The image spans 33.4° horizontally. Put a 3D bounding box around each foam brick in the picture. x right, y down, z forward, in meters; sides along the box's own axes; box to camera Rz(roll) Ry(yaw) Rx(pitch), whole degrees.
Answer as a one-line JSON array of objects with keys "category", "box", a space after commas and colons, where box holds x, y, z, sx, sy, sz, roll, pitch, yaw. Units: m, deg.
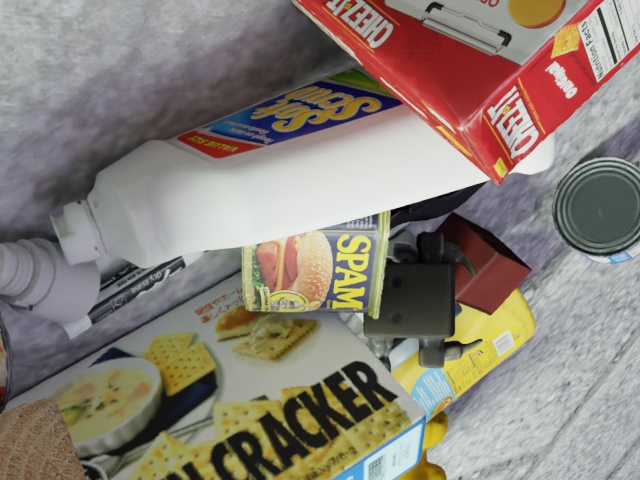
[{"category": "foam brick", "box": [0.121, 0.019, 0.843, 0.051, 0.053, 0.078, -50, 149, 12]}]

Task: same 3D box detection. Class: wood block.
[{"category": "wood block", "box": [-0.180, 0.145, 0.524, 0.090, 0.090, 0.206, -18, 175, -30]}]

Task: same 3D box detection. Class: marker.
[{"category": "marker", "box": [-0.099, 0.018, 0.625, 0.121, 0.020, 0.020, -33, 148, -16]}]

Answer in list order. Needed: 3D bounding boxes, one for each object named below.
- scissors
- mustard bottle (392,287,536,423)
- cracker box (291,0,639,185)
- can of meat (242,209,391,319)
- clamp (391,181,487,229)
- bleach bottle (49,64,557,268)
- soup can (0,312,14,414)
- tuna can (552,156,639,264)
[{"category": "scissors", "box": [0.031, 0.115, 0.843, 0.202, 0.016, 0.096, -42, 174, 13]}, {"category": "mustard bottle", "box": [0.096, 0.111, 0.918, 0.191, 0.058, 0.096, -39, 146, -6]}, {"category": "cracker box", "box": [0.099, -0.156, 0.494, 0.214, 0.164, 0.072, -45, 147, 3]}, {"category": "can of meat", "box": [-0.004, 0.001, 0.640, 0.084, 0.057, 0.102, 1, 139, -2]}, {"category": "clamp", "box": [0.053, -0.042, 0.705, 0.171, 0.039, 0.120, -30, 152, -15]}, {"category": "bleach bottle", "box": [-0.012, -0.039, 0.550, 0.250, 0.103, 0.068, -20, 121, -12]}, {"category": "soup can", "box": [-0.209, 0.063, 0.509, 0.102, 0.069, 0.069, -8, 135, -43]}, {"category": "tuna can", "box": [0.240, -0.024, 0.889, 0.086, 0.086, 0.033, -49, 149, 10]}]
